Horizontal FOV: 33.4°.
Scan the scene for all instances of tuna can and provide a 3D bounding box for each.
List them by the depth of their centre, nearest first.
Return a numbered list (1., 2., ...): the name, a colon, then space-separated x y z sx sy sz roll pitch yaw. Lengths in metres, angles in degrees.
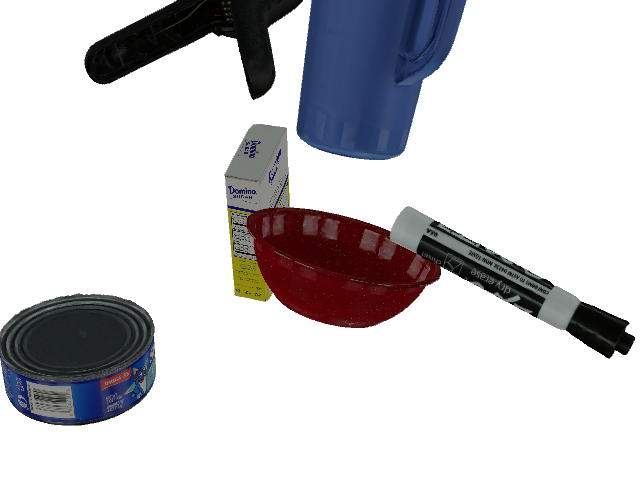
1. tuna can: -0.135 0.066 0.600 0.086 0.034 0.086 0 28 0

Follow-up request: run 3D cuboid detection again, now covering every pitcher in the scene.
1. pitcher: 0.055 -0.200 0.994 0.145 0.243 0.149 11 16 3

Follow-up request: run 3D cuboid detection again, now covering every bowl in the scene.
1. bowl: 0.013 0.027 0.859 0.162 0.055 0.162 13 17 -4

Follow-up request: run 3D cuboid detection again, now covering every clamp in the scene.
1. clamp: -0.050 -0.139 0.652 0.120 0.039 0.171 20 52 24

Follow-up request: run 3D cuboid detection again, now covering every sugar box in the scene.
1. sugar box: -0.065 -0.028 1.139 0.048 0.176 0.093 9 44 13

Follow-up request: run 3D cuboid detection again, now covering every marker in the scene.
1. marker: 0.088 0.019 0.494 0.121 0.020 0.020 29 10 18
